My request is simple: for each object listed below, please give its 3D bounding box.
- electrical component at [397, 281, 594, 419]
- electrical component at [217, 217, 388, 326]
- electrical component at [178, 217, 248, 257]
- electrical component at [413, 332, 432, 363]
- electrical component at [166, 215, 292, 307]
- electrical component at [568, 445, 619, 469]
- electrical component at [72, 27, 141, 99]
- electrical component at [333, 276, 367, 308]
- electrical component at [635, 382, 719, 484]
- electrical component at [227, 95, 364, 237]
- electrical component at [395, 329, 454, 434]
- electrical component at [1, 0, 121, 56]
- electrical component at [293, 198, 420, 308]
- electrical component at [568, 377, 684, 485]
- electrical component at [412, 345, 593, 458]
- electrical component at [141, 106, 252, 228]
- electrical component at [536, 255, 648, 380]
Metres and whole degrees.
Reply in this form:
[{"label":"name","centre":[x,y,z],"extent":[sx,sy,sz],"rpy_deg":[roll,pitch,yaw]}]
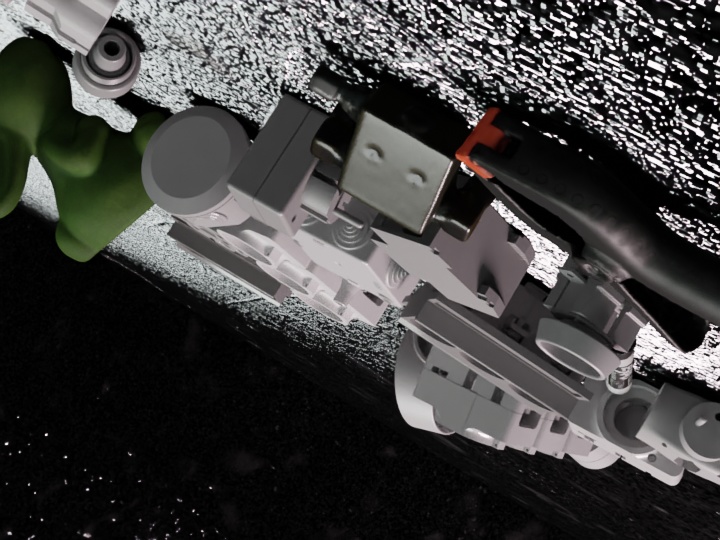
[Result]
[{"label":"electrical component","centre":[0.096,0.040,0.717],"extent":[0.121,0.063,0.079],"rpy_deg":[33,170,-9]},{"label":"electrical component","centre":[-0.044,-0.018,0.862],"extent":[0.089,0.061,0.150],"rpy_deg":[22,166,43]},{"label":"electrical component","centre":[-0.113,-0.056,0.902],"extent":[0.078,0.057,0.058],"rpy_deg":[30,170,10]},{"label":"electrical component","centre":[0.071,0.058,0.915],"extent":[0.055,0.055,0.047],"rpy_deg":[31,174,3]},{"label":"electrical component","centre":[-0.116,-0.025,1.042],"extent":[0.121,0.063,0.078],"rpy_deg":[30,170,10]},{"label":"electrical component","centre":[0.163,0.123,0.957],"extent":[0.138,0.052,0.074],"rpy_deg":[22,166,44]},{"label":"electrical component","centre":[-0.164,-0.137,0.698],"extent":[0.043,0.043,0.062],"rpy_deg":[34,168,-13]},{"label":"electrical component","centre":[0.000,0.000,0.818],"extent":[0.035,0.061,0.035],"rpy_deg":[30,170,6]},{"label":"electrical component","centre":[0.229,0.108,0.710],"extent":[0.077,0.043,0.079],"rpy_deg":[29,170,14]},{"label":"electrical component","centre":[-0.026,-0.052,0.631],"extent":[0.077,0.065,0.047],"rpy_deg":[30,170,12]},{"label":"electrical component","centre":[0.073,0.103,1.013],"extent":[0.064,0.099,0.099],"rpy_deg":[16,163,35]},{"label":"electrical component","centre":[-0.151,-0.151,0.552],"extent":[0.057,0.058,0.078],"rpy_deg":[32,171,-17]},{"label":"electrical component","centre":[-0.003,-0.023,0.750],"extent":[0.100,0.048,0.099],"rpy_deg":[28,169,28]},{"label":"electrical component","centre":[0.203,0.113,0.791],"extent":[0.089,0.050,0.055],"rpy_deg":[28,170,22]},{"label":"electrical component","centre":[0.121,0.104,0.850],"extent":[0.089,0.061,0.150],"rpy_deg":[24,-177,38]},{"label":"electrical component","centre":[-0.108,-0.070,0.754],"extent":[0.080,0.080,0.051],"rpy_deg":[27,174,24]},{"label":"electrical component","centre":[0.126,0.025,0.577],"extent":[0.066,0.055,0.048],"rpy_deg":[37,169,-28]}]
